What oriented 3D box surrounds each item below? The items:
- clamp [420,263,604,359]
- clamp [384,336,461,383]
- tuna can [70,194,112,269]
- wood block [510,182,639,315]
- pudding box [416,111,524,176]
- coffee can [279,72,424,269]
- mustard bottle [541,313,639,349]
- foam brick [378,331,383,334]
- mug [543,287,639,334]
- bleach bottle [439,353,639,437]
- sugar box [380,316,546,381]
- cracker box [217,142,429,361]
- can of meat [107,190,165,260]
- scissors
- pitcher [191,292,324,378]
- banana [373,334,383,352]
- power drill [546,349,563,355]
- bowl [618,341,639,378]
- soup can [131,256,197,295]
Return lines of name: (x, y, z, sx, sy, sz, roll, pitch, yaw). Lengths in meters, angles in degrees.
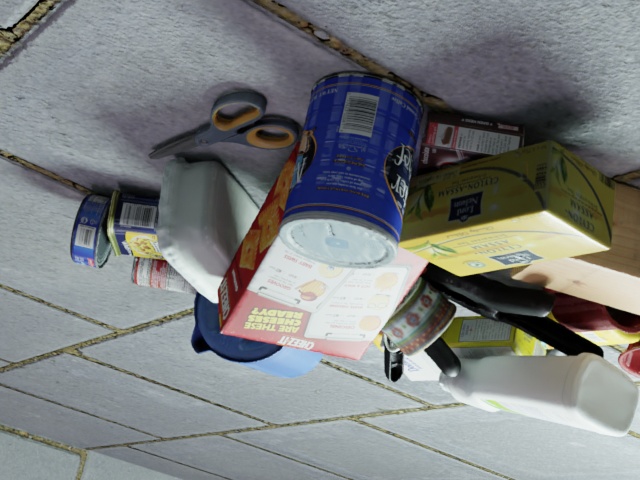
clamp: (0.185, 0.062, 1.113, 0.210, 0.036, 0.164, 24, 169, 33)
clamp: (0.100, 0.087, 1.220, 0.120, 0.171, 0.039, -5, -163, 46)
tuna can: (-0.266, -0.011, 1.261, 0.034, 0.086, 0.086, 13, 158, 2)
wood block: (0.300, 0.012, 1.018, 0.206, 0.090, 0.091, 16, 158, -9)
pudding box: (0.135, -0.071, 0.970, 0.090, 0.039, 0.113, 9, 158, 6)
coffee can: (0.028, -0.058, 0.922, 0.103, 0.140, 0.103, 10, 158, 4)
mustard bottle: (0.278, 0.098, 1.273, 0.096, 0.058, 0.192, 29, 152, -37)
foam brick: (0.096, 0.085, 1.346, 0.078, 0.053, 0.051, -6, 151, 36)
mug: (0.285, 0.054, 1.120, 0.117, 0.093, 0.082, 4, 170, -32)
bleach bottle: (0.216, 0.159, 1.161, 0.102, 0.068, 0.251, 31, 162, -30)
sugar box: (0.171, 0.130, 1.280, 0.177, 0.048, 0.093, -3, 144, 34)
cracker box: (0.010, 0.017, 1.075, 0.164, 0.072, 0.214, 14, 130, -22)
can of meat: (-0.199, -0.014, 1.254, 0.084, 0.057, 0.102, 7, 159, 0)
scissors: (-0.093, -0.097, 1.057, 0.096, 0.016, 0.202, 22, 156, -22)
pitcher: (-0.055, 0.103, 1.365, 0.149, 0.145, 0.242, 9, 168, 14)
banana: (0.161, 0.163, 1.526, 0.197, 0.037, 0.070, 12, 140, -3)
power drill: (0.226, 0.142, 1.408, 0.187, 0.057, 0.184, 13, 158, -2)
bowl: (0.438, 0.128, 1.265, 0.162, 0.055, 0.162, 11, 158, 4)
soup can: (-0.179, 0.033, 1.343, 0.102, 0.068, 0.068, 12, 158, 0)
